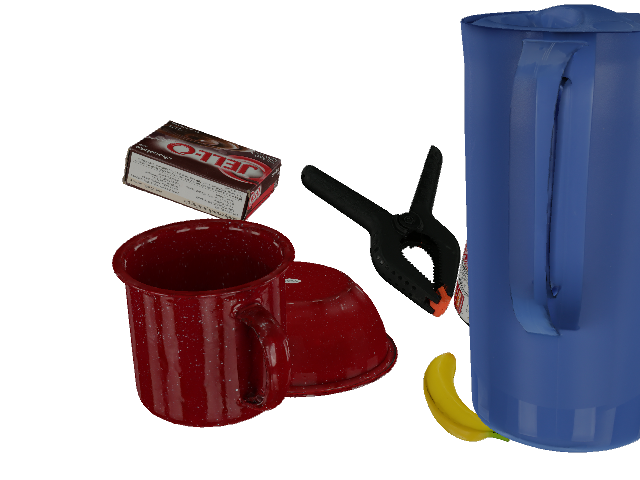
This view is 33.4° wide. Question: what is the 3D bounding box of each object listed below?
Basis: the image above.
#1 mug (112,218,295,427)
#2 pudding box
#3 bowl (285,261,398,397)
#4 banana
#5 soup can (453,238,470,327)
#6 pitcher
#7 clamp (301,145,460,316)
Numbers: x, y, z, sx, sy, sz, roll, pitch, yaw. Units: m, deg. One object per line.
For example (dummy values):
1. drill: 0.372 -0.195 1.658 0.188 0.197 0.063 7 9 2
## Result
1. mug: -0.051 0.047 0.551 0.093 0.081 0.117 -19 29 -34
2. pudding box: -0.100 -0.059 0.918 0.113 0.039 0.090 18 24 9
3. bowl: -0.023 0.054 0.768 0.162 0.055 0.162 2 17 -1
4. banana: 0.158 0.189 1.276 0.069 0.037 0.198 10 21 -18
5. soup can: 0.152 0.024 0.899 0.068 0.068 0.102 0 -42 -5
6. pitcher: 0.138 -0.007 0.595 0.149 0.243 0.145 -7 17 -20
7. clamp: 0.076 -0.013 1.107 0.164 0.210 0.036 -5 -36 -15
